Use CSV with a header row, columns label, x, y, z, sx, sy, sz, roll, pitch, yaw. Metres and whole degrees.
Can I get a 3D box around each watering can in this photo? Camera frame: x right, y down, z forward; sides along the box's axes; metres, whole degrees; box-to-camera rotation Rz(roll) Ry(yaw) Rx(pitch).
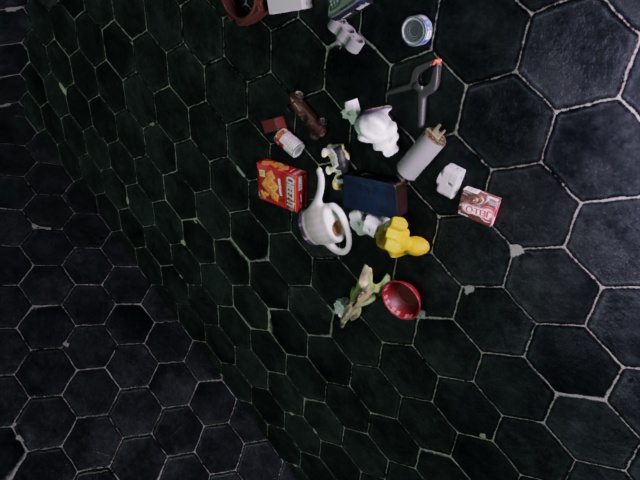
label,x,y,z,sx,sy,sz,roll,pitch,yaw
watering can,0.006,-0.099,1.958,0.223,0.105,0.345,-11,104,47

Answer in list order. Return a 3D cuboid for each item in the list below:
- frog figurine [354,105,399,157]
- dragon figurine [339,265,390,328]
label,x,y,z,sx,sy,sz,roll,pitch,yaw
frog figurine,0.183,-0.341,1.651,0.137,0.123,0.159,-11,93,26
dragon figurine,0.134,0.234,1.928,0.123,0.247,0.401,33,130,18
